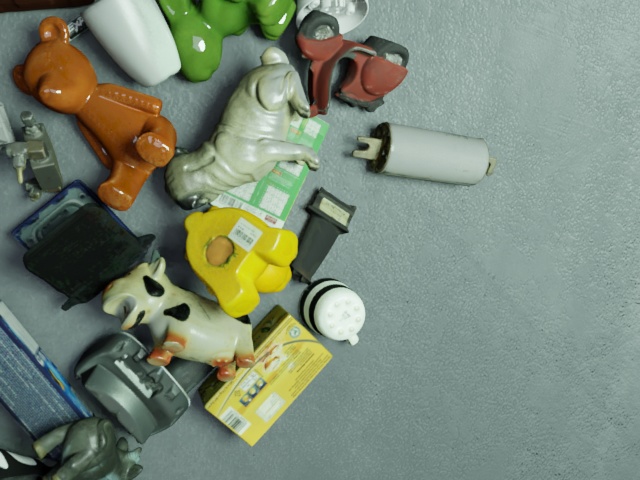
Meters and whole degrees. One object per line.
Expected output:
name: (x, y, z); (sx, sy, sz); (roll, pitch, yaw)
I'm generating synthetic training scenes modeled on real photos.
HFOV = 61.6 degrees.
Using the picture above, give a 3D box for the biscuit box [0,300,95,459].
biscuit box: (-0.363, 0.174, 0.664); (0.063, 0.059, 0.202); (-35, 106, -15)

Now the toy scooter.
toy scooter: (0.037, -0.226, 0.750); (0.184, 0.075, 0.135); (7, 110, -33)

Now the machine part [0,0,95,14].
machine part: (-0.344, -0.366, 0.597); (0.201, 0.087, 0.201); (-14, 102, -17)

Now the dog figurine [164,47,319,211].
dog figurine: (-0.114, -0.137, 0.675); (0.191, 0.121, 0.172); (-14, 95, -12)

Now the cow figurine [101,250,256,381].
cow figurine: (-0.177, 0.094, 0.682); (0.195, 0.127, 0.085); (23, 131, -28)

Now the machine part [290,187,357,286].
machine part: (-0.002, -0.002, 0.784); (0.084, 0.039, 0.139); (28, 81, -29)

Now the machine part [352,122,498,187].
machine part: (0.164, -0.128, 0.808); (0.243, 0.079, 0.079); (5, 94, -19)

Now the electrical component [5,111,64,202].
electrical component: (-0.334, -0.091, 0.629); (0.045, 0.102, 0.078); (-19, 78, -20)

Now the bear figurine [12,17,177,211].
bear figurine: (-0.267, -0.150, 0.627); (0.120, 0.132, 0.195); (-40, 118, 21)

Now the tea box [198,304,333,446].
tea box: (-0.077, 0.188, 0.763); (0.169, 0.068, 0.098); (-45, 109, -11)

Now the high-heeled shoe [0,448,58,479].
high-heeled shoe: (-0.364, 0.315, 0.634); (0.086, 0.145, 0.248); (-40, 105, -11)

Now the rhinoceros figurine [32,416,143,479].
rhinoceros figurine: (-0.277, 0.283, 0.664); (0.112, 0.073, 0.190); (-33, 142, -33)

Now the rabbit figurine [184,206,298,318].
rabbit figurine: (-0.104, 0.029, 0.702); (0.163, 0.173, 0.122); (24, 86, 24)

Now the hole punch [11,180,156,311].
hole punch: (-0.297, 0.002, 0.664); (0.142, 0.092, 0.115); (-44, 140, -12)

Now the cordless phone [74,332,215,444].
cordless phone: (-0.211, 0.160, 0.718); (0.184, 0.089, 0.146); (-43, 107, -22)

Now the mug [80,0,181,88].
mug: (-0.224, -0.237, 0.642); (0.081, 0.110, 0.107); (-48, 121, -32)

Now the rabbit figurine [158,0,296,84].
rabbit figurine: (-0.134, -0.283, 0.669); (0.159, 0.121, 0.170); (40, 97, -15)
